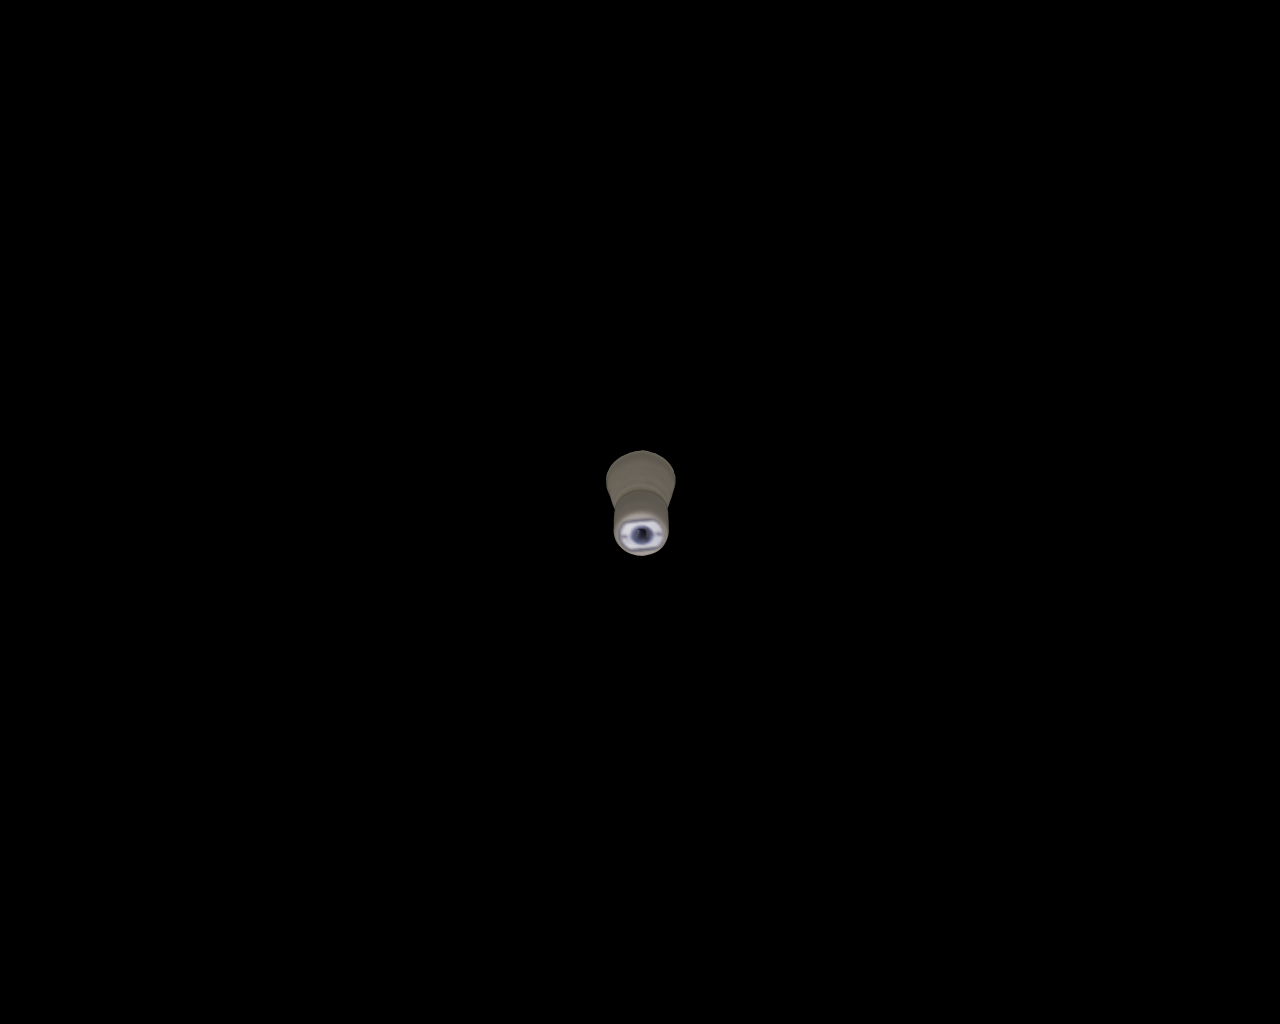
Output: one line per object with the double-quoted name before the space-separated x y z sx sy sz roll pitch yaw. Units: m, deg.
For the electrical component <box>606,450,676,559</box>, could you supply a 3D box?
"electrical component" 0.001 -0.003 0.650 0.044 0.044 0.065 0 34 0
